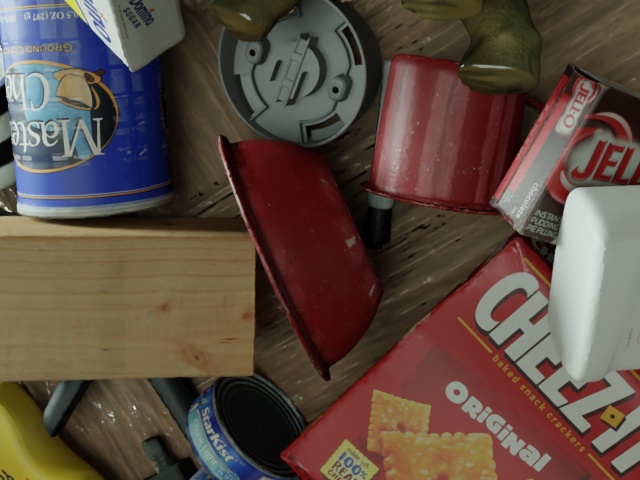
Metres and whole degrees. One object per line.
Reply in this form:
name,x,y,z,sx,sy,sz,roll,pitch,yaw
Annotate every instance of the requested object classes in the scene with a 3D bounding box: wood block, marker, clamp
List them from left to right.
wood block,-0.148,0.034,0.673,0.206,0.091,0.090,0,99,-11
clamp,-0.131,0.068,0.755,0.120,0.039,0.171,9,103,1
marker,0.042,-0.053,0.676,0.020,0.020,0.121,12,105,17

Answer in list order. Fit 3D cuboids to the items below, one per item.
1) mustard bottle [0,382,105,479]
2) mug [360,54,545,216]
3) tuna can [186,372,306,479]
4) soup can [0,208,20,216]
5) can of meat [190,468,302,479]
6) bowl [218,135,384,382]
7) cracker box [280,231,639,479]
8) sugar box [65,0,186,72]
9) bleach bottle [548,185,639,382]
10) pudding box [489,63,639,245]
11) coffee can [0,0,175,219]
mustard bottle,-0.202,0.199,0.797,0.191,0.058,0.096,46,116,5
mug,0.087,-0.062,0.627,0.117,0.093,0.081,7,100,-12
tuna can,-0.047,0.130,0.712,0.034,0.086,0.086,-43,85,24
soup can,-0.238,0.030,0.739,0.068,0.068,0.102,24,93,13
can of meat,-0.049,0.192,0.726,0.102,0.083,0.057,42,112,6
bowl,-0.004,0.001,0.642,0.055,0.162,0.162,-24,93,2
cracker box,0.106,0.120,0.662,0.164,0.072,0.214,47,111,5
sugar box,-0.148,-0.182,0.592,0.048,0.093,0.176,-36,69,-14
bleach bottle,0.254,0.019,0.559,0.250,0.068,0.102,-1,121,-4
pudding box,0.162,-0.038,0.591,0.090,0.113,0.039,-62,37,21
coffee can,-0.151,-0.091,0.692,0.103,0.102,0.140,1,101,20
